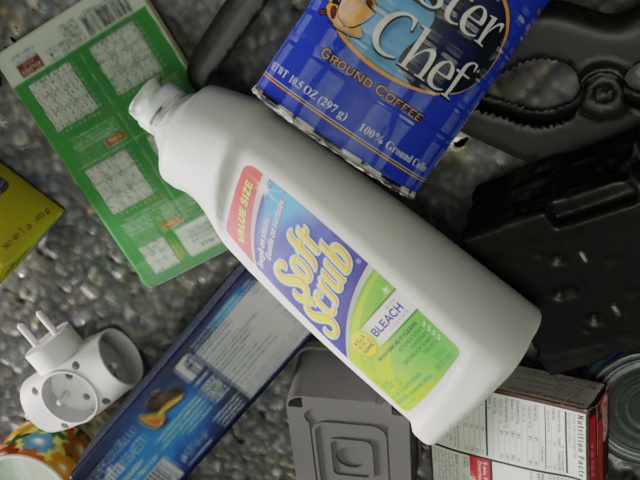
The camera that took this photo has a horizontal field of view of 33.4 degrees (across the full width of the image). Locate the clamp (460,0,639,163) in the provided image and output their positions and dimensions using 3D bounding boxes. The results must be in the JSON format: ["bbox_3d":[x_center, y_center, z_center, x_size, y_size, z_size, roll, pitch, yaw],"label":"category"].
[{"bbox_3d":[0.163,-0.079,0.588,0.210,0.036,0.164,-8,118,20],"label":"clamp"}]

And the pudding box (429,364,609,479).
[{"bbox_3d":[0.123,0.124,0.669,0.114,0.039,0.090,9,116,31],"label":"pudding box"}]

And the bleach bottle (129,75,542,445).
[{"bbox_3d":[-0.004,0.001,0.599,0.251,0.068,0.103,38,133,3],"label":"bleach bottle"}]

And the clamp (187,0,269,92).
[{"bbox_3d":[-0.020,-0.154,0.590,0.120,0.039,0.171,-7,111,-6],"label":"clamp"}]

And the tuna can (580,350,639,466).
[{"bbox_3d":[0.205,0.097,0.661,0.086,0.033,0.086,5,115,10],"label":"tuna can"}]

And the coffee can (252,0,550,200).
[{"bbox_3d":[0.045,-0.106,0.543,0.103,0.103,0.140,34,98,-4],"label":"coffee can"}]

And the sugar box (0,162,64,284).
[{"bbox_3d":[-0.257,-0.043,0.666,0.176,0.093,0.048,40,115,-7],"label":"sugar box"}]
